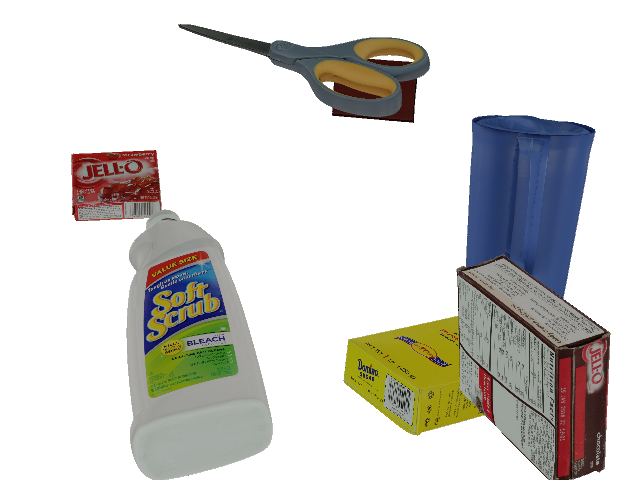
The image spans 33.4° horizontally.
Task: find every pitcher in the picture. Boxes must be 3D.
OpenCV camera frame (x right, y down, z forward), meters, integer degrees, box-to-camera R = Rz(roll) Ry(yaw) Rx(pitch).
[{"bbox_3d":[0.223,-0.014,1.187,0.149,0.243,0.145,-7,18,-34],"label":"pitcher"}]

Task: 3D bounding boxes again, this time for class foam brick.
[{"bbox_3d":[0.050,-0.141,0.992,0.078,0.051,0.053,5,15,3],"label":"foam brick"}]

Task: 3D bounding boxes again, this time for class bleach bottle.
[{"bbox_3d":[-0.111,0.063,0.828,0.102,0.068,0.251,-13,41,-9],"label":"bleach bottle"}]

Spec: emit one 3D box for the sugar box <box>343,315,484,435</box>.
[{"bbox_3d":[0.117,0.097,0.845,0.175,0.048,0.093,-12,27,-32],"label":"sugar box"}]

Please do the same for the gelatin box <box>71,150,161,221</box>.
[{"bbox_3d":[-0.210,-0.057,1.097,0.089,0.073,0.030,-3,-40,-11],"label":"gelatin box"}]

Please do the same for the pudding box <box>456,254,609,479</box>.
[{"bbox_3d":[0.121,0.072,0.618,0.039,0.090,0.114,-14,27,-20],"label":"pudding box"}]

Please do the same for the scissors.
[{"bbox_3d":[-0.006,-0.138,0.762,0.096,0.016,0.202,-30,45,-29],"label":"scissors"}]
